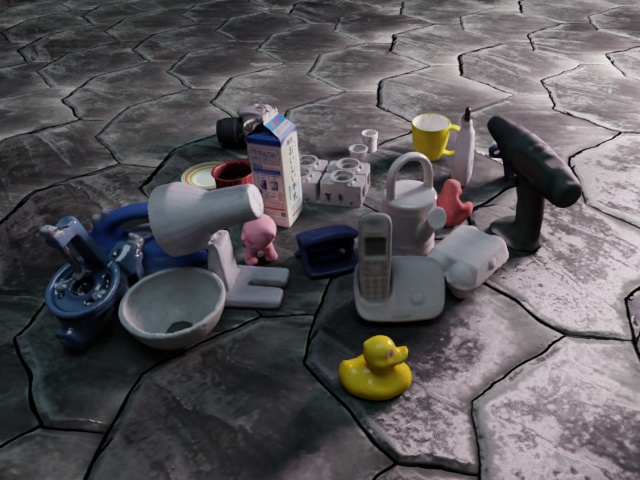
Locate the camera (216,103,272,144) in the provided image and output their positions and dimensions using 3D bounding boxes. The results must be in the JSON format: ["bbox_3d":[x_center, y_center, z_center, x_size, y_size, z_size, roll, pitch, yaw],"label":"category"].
[{"bbox_3d":[-0.194,-0.299,1.477,0.136,0.101,0.143,-2,36,3],"label":"camera"}]

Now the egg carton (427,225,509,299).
[{"bbox_3d":[0.255,0.035,0.998,0.107,0.069,0.151,26,45,35],"label":"egg carton"}]

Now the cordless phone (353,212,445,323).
[{"bbox_3d":[0.124,0.040,0.904,0.147,0.185,0.094,-3,36,1],"label":"cordless phone"}]

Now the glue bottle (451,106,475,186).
[{"bbox_3d":[0.314,-0.207,1.241,0.037,0.173,0.078,12,39,21],"label":"glue bottle"}]

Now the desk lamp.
[{"bbox_3d":[-0.164,0.001,0.959,0.203,0.214,0.118,2,36,7],"label":"desk lamp"}]

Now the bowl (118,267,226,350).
[{"bbox_3d":[-0.229,0.120,0.917,0.167,0.075,0.167,-2,36,2],"label":"bowl"}]

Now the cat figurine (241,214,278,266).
[{"bbox_3d":[-0.116,-0.020,1.065,0.067,0.118,0.127,-10,36,-9],"label":"cat figurine"}]

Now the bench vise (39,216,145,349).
[{"bbox_3d":[-0.371,0.036,0.922,0.121,0.220,0.207,0,36,5],"label":"bench vise"}]

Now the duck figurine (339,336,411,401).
[{"bbox_3d":[0.078,0.172,0.808,0.104,0.086,0.077,-2,36,2],"label":"duck figurine"}]

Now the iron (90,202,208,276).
[{"bbox_3d":[-0.329,-0.011,1.052,0.258,0.142,0.118,-3,36,1],"label":"iron"}]

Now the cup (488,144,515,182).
[{"bbox_3d":[0.422,-0.173,1.252,0.118,0.095,0.091,-8,36,-7],"label":"cup"}]

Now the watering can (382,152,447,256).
[{"bbox_3d":[0.168,-0.066,1.040,0.172,0.194,0.101,28,46,36],"label":"watering can"}]

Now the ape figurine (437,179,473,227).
[{"bbox_3d":[0.261,-0.078,1.137,0.076,0.092,0.077,-27,42,-29],"label":"ape figurine"}]

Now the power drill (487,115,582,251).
[{"bbox_3d":[0.372,-0.096,1.052,0.076,0.209,0.229,-17,38,-17],"label":"power drill"}]

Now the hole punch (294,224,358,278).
[{"bbox_3d":[0.010,0.004,1.045,0.109,0.091,0.101,-11,36,-11],"label":"hole punch"}]
